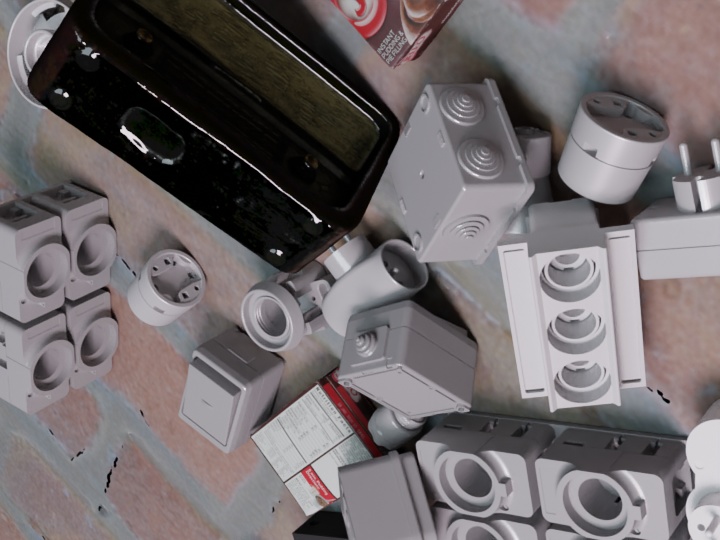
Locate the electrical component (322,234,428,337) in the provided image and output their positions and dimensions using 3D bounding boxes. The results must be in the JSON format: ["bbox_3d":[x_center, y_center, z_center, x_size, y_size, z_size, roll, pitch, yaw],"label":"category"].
[{"bbox_3d":[0.000,0.000,0.798,0.079,0.044,0.077,54,131,5],"label":"electrical component"}]

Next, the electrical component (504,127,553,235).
[{"bbox_3d":[0.106,-0.059,0.695,0.044,0.044,0.065,10,111,34],"label":"electrical component"}]

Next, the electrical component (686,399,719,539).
[{"bbox_3d":[0.230,0.155,0.674,0.052,0.074,0.138,9,115,34],"label":"electrical component"}]

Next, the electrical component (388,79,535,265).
[{"bbox_3d":[0.060,-0.061,0.685,0.099,0.048,0.099,118,143,-53],"label":"electrical component"}]

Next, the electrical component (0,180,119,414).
[{"bbox_3d":[-0.281,0.026,0.981,0.060,0.105,0.186,22,122,28],"label":"electrical component"}]

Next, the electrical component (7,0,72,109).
[{"bbox_3d":[-0.246,-0.179,0.905,0.099,0.064,0.099,5,100,28],"label":"electrical component"}]

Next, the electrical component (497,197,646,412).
[{"bbox_3d":[0.133,0.021,0.671,0.079,0.063,0.121,-7,125,11],"label":"electrical component"}]

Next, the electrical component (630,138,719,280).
[{"bbox_3d":[0.203,-0.039,0.625,0.083,0.047,0.075,-4,107,38],"label":"electrical component"}]

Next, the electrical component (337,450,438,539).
[{"bbox_3d":[0.020,0.193,0.817,0.113,0.057,0.078,89,167,-60],"label":"electrical component"}]

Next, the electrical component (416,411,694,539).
[{"bbox_3d":[0.136,0.168,0.760,0.186,0.060,0.105,2,111,36],"label":"electrical component"}]

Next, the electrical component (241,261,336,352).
[{"bbox_3d":[-0.056,0.030,0.845,0.078,0.057,0.058,-14,101,40],"label":"electrical component"}]

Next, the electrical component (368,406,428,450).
[{"bbox_3d":[0.035,0.112,0.828,0.035,0.035,0.061,52,129,6],"label":"electrical component"}]

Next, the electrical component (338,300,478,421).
[{"bbox_3d":[0.031,0.060,0.767,0.062,0.061,0.096,-17,142,41],"label":"electrical component"}]

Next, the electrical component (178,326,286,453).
[{"bbox_3d":[-0.114,0.109,0.922,0.062,0.061,0.096,33,126,21],"label":"electrical component"}]

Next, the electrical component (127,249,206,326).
[{"bbox_3d":[-0.168,0.017,0.927,0.055,0.055,0.047,55,135,3],"label":"electrical component"}]

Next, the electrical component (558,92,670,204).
[{"bbox_3d":[0.150,-0.072,0.646,0.055,0.055,0.047,34,130,20],"label":"electrical component"}]
